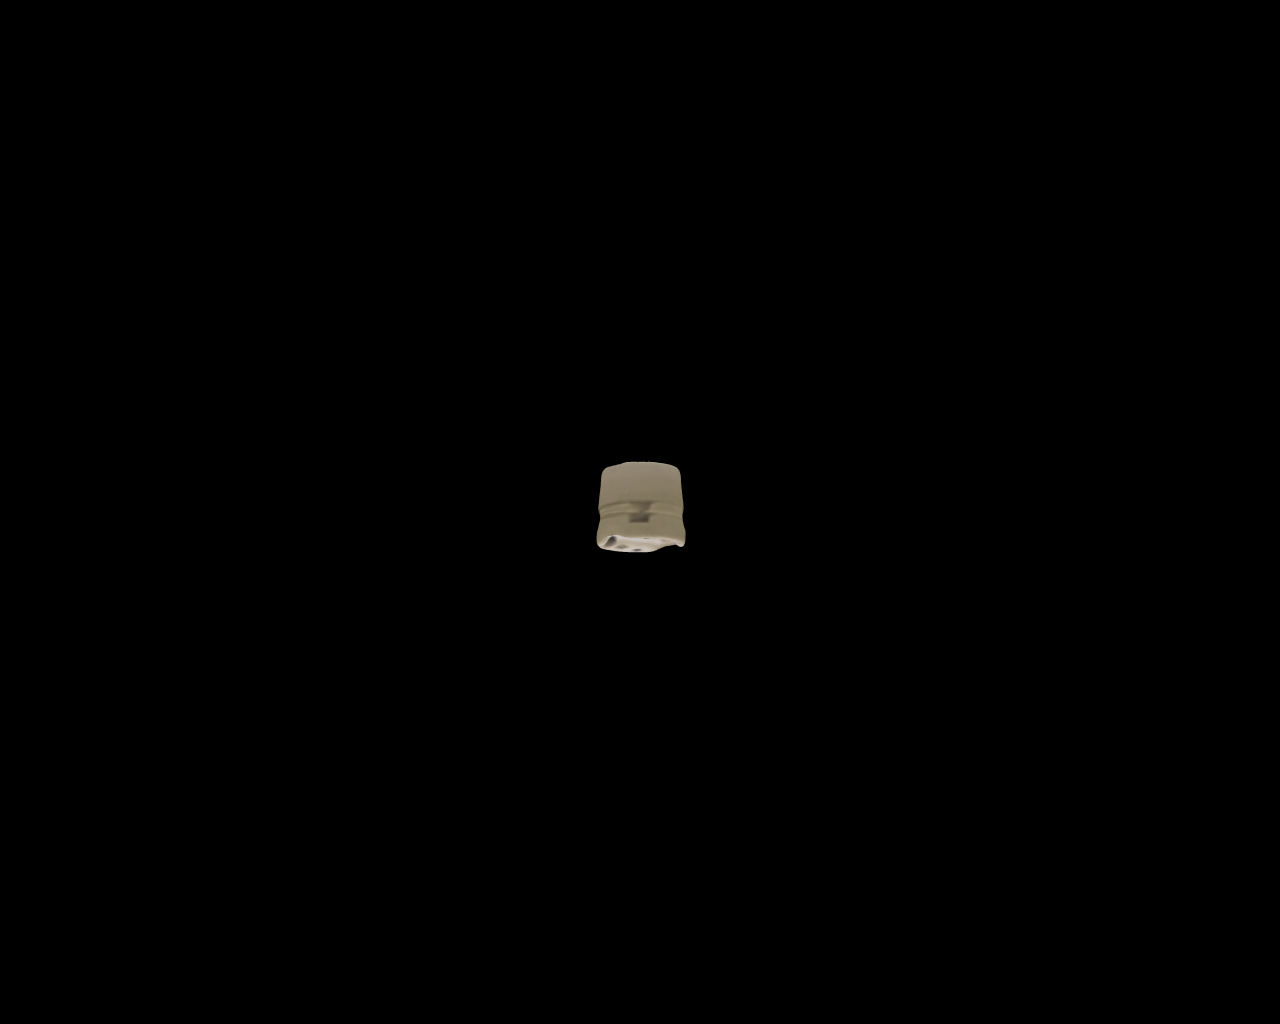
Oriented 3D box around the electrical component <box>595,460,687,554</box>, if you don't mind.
[{"bbox_3d":[0.001,-0.003,0.650,0.055,0.047,0.055,0,-12,0],"label":"electrical component"}]
